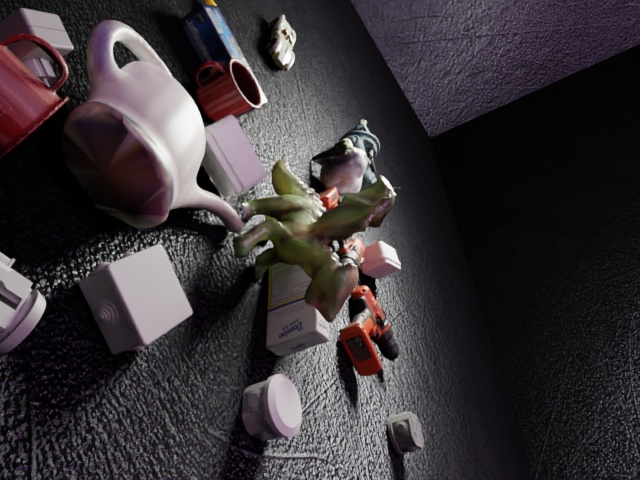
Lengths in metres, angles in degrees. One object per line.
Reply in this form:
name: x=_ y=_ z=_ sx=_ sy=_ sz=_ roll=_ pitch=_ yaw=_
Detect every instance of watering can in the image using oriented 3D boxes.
watering can: x=-0.192 y=-0.096 z=0.649 sx=0.230 sy=0.103 sz=0.341 roll=-80 pitch=150 yaw=-53

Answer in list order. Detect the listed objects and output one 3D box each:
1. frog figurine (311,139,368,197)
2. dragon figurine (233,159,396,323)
frog figurine: x=0.068 y=-0.158 z=1.287 sx=0.140 sy=0.123 sz=0.156 roll=-47 pitch=127 yaw=-31
dragon figurine: x=0.002 y=-0.041 z=0.818 sx=0.421 sy=0.242 sz=0.119 roll=-82 pitch=158 yaw=-47
